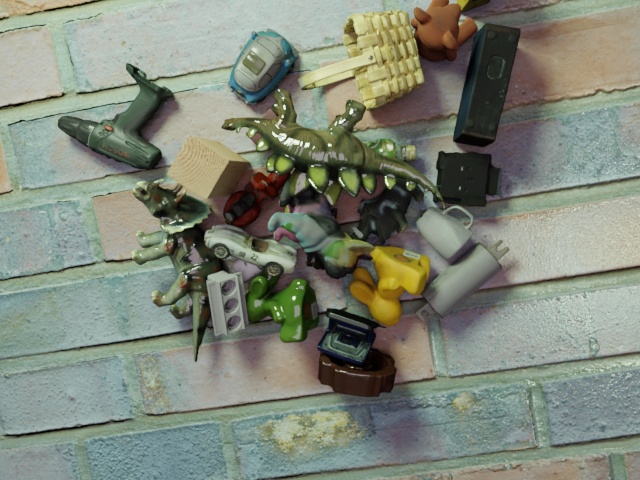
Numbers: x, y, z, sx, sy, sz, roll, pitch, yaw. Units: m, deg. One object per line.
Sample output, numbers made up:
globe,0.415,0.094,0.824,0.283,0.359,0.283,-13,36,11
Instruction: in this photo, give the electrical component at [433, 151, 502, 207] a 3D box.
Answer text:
electrical component,0.314,-0.130,1.144,0.134,0.058,0.114,3,99,3

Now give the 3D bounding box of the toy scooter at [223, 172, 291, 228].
toy scooter,-0.140,-0.090,1.138,0.184,0.135,0.075,-40,93,8

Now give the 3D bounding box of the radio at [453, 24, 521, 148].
radio,0.333,-0.308,1.083,0.073,0.131,0.229,10,97,4

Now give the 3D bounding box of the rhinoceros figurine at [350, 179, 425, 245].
rhinoceros figurine,0.141,-0.061,1.155,0.112,0.073,0.190,36,97,-2

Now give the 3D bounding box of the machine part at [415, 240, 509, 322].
machine part,0.304,0.087,1.160,0.243,0.079,0.079,-41,93,8

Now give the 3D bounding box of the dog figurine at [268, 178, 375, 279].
dog figurine,0.016,-0.026,1.111,0.219,0.108,0.191,19,72,7

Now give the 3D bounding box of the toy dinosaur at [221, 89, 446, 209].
toy dinosaur,0.025,-0.171,1.062,0.472,0.105,0.198,12,77,7

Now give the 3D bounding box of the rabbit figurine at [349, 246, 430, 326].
rabbit figurine,0.145,0.108,1.159,0.162,0.122,0.173,12,116,5

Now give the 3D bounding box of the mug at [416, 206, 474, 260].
mug,0.266,-0.028,1.143,0.107,0.081,0.109,40,122,6

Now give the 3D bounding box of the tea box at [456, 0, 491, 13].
tea box,0.307,-0.519,1.040,0.068,0.169,0.098,-17,94,5

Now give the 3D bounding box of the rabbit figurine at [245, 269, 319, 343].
rabbit figurine,-0.105,0.141,1.171,0.170,0.121,0.158,-1,113,22

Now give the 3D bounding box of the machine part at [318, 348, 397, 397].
machine part,0.079,0.279,1.155,0.179,0.179,0.056,6,98,3

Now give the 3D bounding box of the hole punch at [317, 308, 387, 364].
hole punch,0.062,0.204,1.161,0.142,0.115,0.092,13,92,16

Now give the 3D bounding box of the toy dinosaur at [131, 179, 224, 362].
toy dinosaur,-0.285,0.052,1.180,0.192,0.131,0.404,-24,101,6

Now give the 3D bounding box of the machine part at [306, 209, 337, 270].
machine part,-0.002,-0.004,1.184,0.084,0.039,0.138,5,84,-5

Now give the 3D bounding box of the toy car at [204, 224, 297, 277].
toy car,-0.145,0.019,1.134,0.202,0.073,0.056,20,119,-9

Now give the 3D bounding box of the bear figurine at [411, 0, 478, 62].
bear figurine,0.240,-0.420,1.044,0.120,0.196,0.132,40,96,1

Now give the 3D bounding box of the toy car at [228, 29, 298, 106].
toy car,-0.128,-0.366,1.121,0.109,0.103,0.161,41,96,-1

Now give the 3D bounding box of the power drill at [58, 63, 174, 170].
power drill,-0.430,-0.273,1.163,0.232,0.086,0.207,32,94,-2
